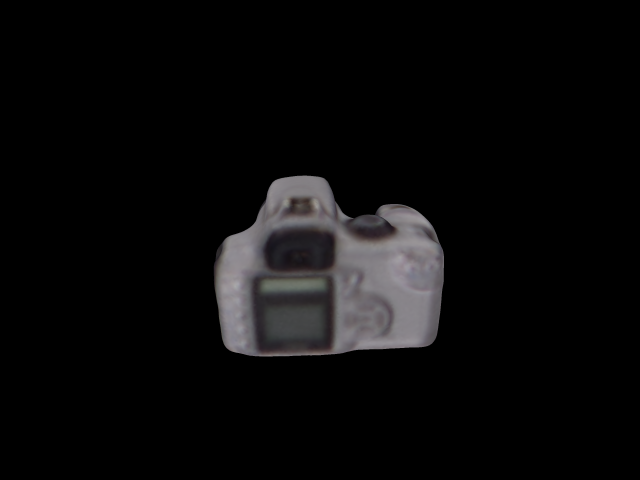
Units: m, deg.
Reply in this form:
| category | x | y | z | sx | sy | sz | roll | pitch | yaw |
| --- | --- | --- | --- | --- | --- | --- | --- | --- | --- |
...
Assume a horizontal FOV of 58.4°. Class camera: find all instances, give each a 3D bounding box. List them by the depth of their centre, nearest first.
| category | x | y | z | sx | sy | sz | roll | pitch | yaw |
| --- | --- | --- | --- | --- | --- | --- | --- | --- | --- |
| camera | 0.004 | 0.001 | 0.400 | 0.143 | 0.101 | 0.136 | -2 | 27 | -3 |
